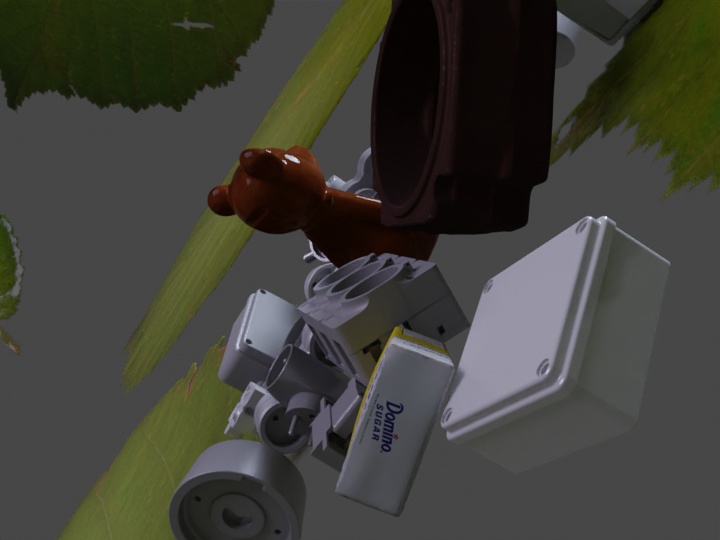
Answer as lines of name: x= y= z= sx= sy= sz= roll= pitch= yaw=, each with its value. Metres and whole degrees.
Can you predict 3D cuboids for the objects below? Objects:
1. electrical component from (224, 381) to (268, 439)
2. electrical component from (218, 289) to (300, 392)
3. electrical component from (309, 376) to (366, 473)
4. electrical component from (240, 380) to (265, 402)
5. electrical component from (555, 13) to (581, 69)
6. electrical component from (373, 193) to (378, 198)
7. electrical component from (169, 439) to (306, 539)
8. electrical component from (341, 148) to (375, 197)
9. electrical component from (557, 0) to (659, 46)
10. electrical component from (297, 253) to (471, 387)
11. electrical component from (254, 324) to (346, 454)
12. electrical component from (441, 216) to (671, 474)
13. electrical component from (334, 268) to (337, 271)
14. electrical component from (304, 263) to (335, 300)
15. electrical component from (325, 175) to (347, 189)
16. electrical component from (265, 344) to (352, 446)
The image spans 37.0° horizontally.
electrical component: x=-0.092 y=0.145 z=1.057 sx=0.066 sy=0.055 sz=0.048 roll=-60 pitch=14 yaw=-2
electrical component: x=-0.100 y=0.082 z=1.170 sx=0.057 sy=0.078 sz=0.113 roll=-54 pitch=14 yaw=30
electrical component: x=-0.004 y=0.119 z=0.833 sx=0.063 sy=0.042 sz=0.081 roll=-52 pitch=16 yaw=14
electrical component: x=-0.089 y=0.130 z=1.105 sx=0.062 sy=0.048 sz=0.048 roll=-45 pitch=18 yaw=23
electrical component: x=0.168 y=-0.206 z=0.915 sx=0.040 sy=0.040 sz=0.078 roll=-42 pitch=22 yaw=50
electrical component: x=0.051 y=-0.098 z=1.098 sx=0.081 sy=0.042 sz=0.064 roll=-56 pitch=10 yaw=8
electrical component: x=-0.095 y=0.189 z=0.878 sx=0.108 sy=0.108 sz=0.060 roll=-52 pitch=10 yaw=28
electrical component: x=0.006 y=-0.072 z=1.175 sx=0.138 sy=0.052 sz=0.074 roll=-58 pitch=14 yaw=3
electrical component: x=0.174 y=-0.224 z=0.812 sx=0.061 sy=0.096 sz=0.061 roll=-47 pitch=21 yaw=40
electrical component: x=0.012 y=0.032 z=0.844 sx=0.089 sy=0.061 sz=0.150 roll=-32 pitch=11 yaw=-10
electrical component: x=-0.052 y=0.101 z=1.015 sx=0.138 sy=0.052 sz=0.074 roll=-59 pitch=14 yaw=1
electrical component: x=0.105 y=0.042 z=0.580 sx=0.109 sy=0.056 sz=0.108 roll=-39 pitch=24 yaw=54
electrical component: x=0.000 y=0.000 z=1.064 sx=0.062 sy=0.043 sz=0.043 roll=-59 pitch=14 yaw=-5
electrical component: x=-0.030 y=0.020 z=1.107 sx=0.055 sy=0.055 sz=0.047 roll=-60 pitch=10 yaw=-4
electrical component: x=-0.015 y=-0.078 z=1.233 sx=0.044 sy=0.065 sz=0.044 roll=-52 pitch=15 yaw=20
electrical component: x=-0.041 y=0.112 z=0.900 sx=0.043 sy=0.077 sz=0.079 roll=-46 pitch=19 yaw=41
